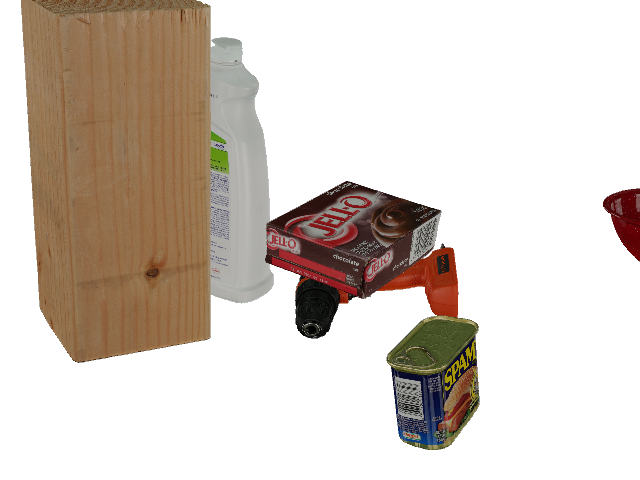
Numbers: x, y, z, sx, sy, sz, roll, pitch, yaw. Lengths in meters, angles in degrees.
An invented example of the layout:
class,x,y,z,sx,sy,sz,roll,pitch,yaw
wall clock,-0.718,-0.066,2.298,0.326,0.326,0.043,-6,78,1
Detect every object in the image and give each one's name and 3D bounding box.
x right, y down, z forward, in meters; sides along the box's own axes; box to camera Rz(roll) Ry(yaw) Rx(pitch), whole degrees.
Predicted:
class,x,y,z,sx,sy,sz,roll,pitch,yaw
can of meat,0.106,0.128,0.968,0.058,0.084,0.101,7,25,30
bowl,0.356,-0.007,1.038,0.162,0.055,0.162,0,18,0
wood block,-0.122,-0.043,0.646,0.090,0.206,0.090,-8,24,-26
pudding box,0.025,-0.003,0.810,0.090,0.039,0.113,20,28,28
power drill,0.065,0.057,1.241,0.187,0.057,0.184,1,28,5
bleach bottle,-0.091,-0.070,1.047,0.103,0.251,0.068,18,27,27
